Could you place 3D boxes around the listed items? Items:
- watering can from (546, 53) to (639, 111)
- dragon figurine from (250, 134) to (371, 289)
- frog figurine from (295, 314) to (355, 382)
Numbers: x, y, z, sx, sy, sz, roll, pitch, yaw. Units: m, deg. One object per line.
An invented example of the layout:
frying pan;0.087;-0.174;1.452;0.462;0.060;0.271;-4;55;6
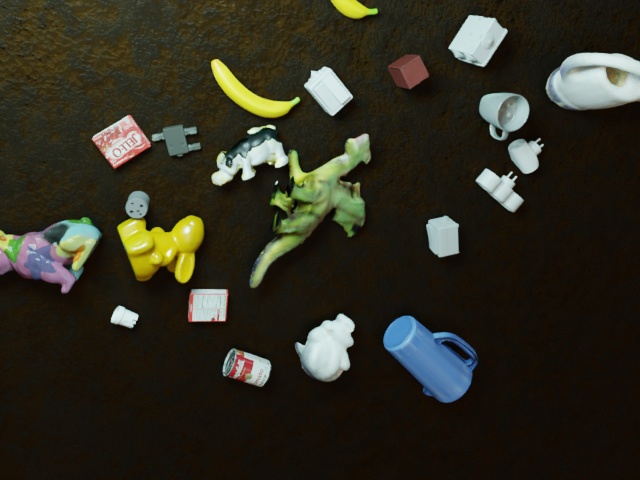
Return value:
watering can;0.676;-0.344;1.169;0.347;0.225;0.104;13;91;-19
dragon figurine;0.004;-0.059;1.172;0.242;0.124;0.405;13;108;-27
frog figurine;0.030;0.272;1.291;0.158;0.124;0.137;-39;96;15
